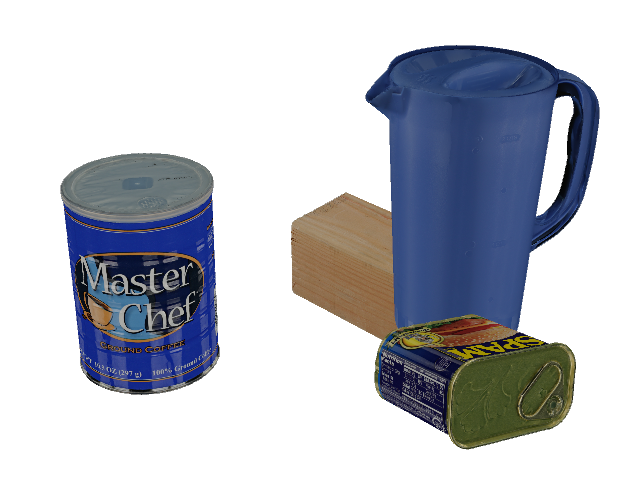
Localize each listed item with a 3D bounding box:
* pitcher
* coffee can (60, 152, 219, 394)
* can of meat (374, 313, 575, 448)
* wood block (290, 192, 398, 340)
[{"bbox_3d":[0.129,-0.032,0.880,0.149,0.243,0.144,17,32,31],"label":"pitcher"},{"bbox_3d":[-0.124,0.022,0.753,0.103,0.140,0.103,0,27,0],"label":"coffee can"},{"bbox_3d":[0.097,0.086,0.687,0.101,0.057,0.084,-6,15,-31],"label":"can of meat"},{"bbox_3d":[0.075,0.039,1.066,0.206,0.091,0.090,26,40,35],"label":"wood block"}]
